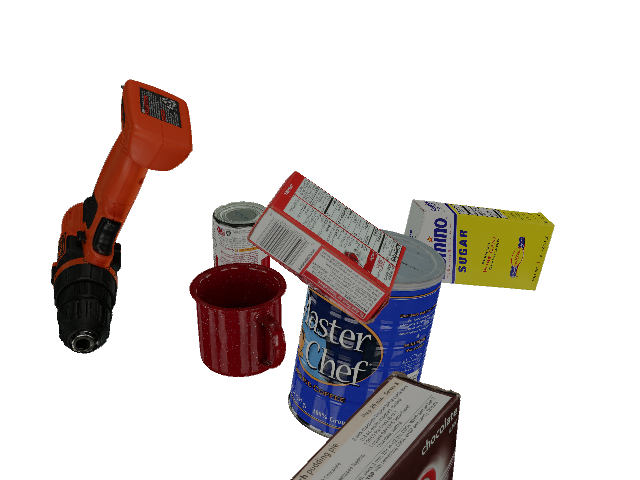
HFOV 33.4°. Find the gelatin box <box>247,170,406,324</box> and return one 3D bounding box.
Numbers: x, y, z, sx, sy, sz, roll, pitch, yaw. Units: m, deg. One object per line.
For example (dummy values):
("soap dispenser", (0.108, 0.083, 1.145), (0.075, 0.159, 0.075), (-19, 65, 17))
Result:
("gelatin box", (0.005, 0.003, 0.644), (0.089, 0.030, 0.073), (36, 23, -4))

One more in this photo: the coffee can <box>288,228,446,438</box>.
("coffee can", (0.035, 0.073, 0.838), (0.102, 0.140, 0.103), (8, 22, -4))

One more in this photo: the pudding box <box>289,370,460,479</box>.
("pudding box", (0.017, 0.123, 0.455), (0.039, 0.090, 0.113), (18, 36, 26))

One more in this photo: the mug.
("mug", (-0.071, 0.083, 1.032), (0.093, 0.081, 0.117), (-21, 34, -35))

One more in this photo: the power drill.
("power drill", (-0.167, -0.023, 0.870), (0.057, 0.188, 0.184), (20, 28, -25))

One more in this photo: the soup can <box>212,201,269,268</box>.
("soup can", (-0.093, 0.013, 1.259), (0.068, 0.102, 0.068), (1, 25, 0))

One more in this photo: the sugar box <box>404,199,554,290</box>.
("sugar box", (0.188, 0.007, 1.299), (0.176, 0.093, 0.048), (4, 22, -20))
